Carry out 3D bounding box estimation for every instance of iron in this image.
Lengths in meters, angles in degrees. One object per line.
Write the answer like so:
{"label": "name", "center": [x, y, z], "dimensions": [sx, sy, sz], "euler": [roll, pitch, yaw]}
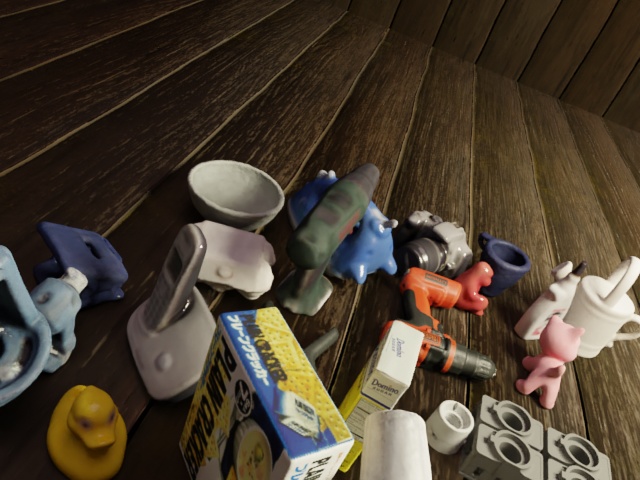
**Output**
{"label": "iron", "center": [0.034, -0.044, 1.006], "dimensions": [0.119, 0.141, 0.257], "euler": [-13, 47, -41]}

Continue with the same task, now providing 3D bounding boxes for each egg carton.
{"label": "egg carton", "center": [-0.142, 0.031, 0.866], "dimensions": [0.150, 0.069, 0.107], "euler": [15, 35, -11]}

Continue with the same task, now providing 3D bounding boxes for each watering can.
{"label": "watering can", "center": [0.492, 0.106, 1.014], "dimensions": [0.173, 0.194, 0.101], "euler": [21, 34, -2]}

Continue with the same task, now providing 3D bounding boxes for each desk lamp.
{"label": "desk lamp", "center": [0.044, 0.269, 0.515], "dimensions": [0.118, 0.213, 0.203], "euler": [14, 35, -12]}

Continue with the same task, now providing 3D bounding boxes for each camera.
{"label": "camera", "center": [0.195, 0.010, 1.060], "dimensions": [0.137, 0.101, 0.142], "euler": [-15, 49, -42]}

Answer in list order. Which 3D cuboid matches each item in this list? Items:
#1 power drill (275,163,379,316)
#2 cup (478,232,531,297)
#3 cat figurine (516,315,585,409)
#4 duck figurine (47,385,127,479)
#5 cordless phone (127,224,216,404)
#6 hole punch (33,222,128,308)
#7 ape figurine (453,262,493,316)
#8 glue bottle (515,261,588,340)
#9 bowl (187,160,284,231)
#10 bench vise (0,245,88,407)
{"label": "power drill", "center": [0.008, 0.003, 0.865], "dimensions": [0.075, 0.208, 0.230], "euler": [28, 34, 9]}
{"label": "cup", "center": [0.326, 0.051, 1.083], "dimensions": [0.092, 0.095, 0.117], "euler": [-6, 43, -35]}
{"label": "cat figurine", "center": [0.373, 0.183, 0.908], "dimensions": [0.067, 0.118, 0.128], "euler": [29, 34, 9]}
{"label": "duck figurine", "center": [-0.235, 0.184, 0.586], "dimensions": [0.078, 0.086, 0.104], "euler": [-7, 44, -36]}
{"label": "cordless phone", "center": [-0.161, 0.086, 0.676], "dimensions": [0.094, 0.185, 0.147], "euler": [-7, 43, -36]}
{"label": "hole punch", "center": [-0.313, 0.026, 0.755], "dimensions": [0.101, 0.091, 0.108], "euler": [-15, 49, -42]}
{"label": "ape figurine", "center": [0.275, 0.079, 1.018], "dimensions": [0.076, 0.092, 0.078], "euler": [23, 34, 2]}
{"label": "glue bottle", "center": [0.408, 0.103, 0.989], "dimensions": [0.078, 0.173, 0.037], "euler": [-3, 41, -33]}
{"label": "bowl", "center": [-0.150, -0.065, 0.988], "dimensions": [0.167, 0.075, 0.167], "euler": [15, 34, -11]}
{"label": "bench vise", "center": [-0.320, 0.071, 0.574], "dimensions": [0.121, 0.219, 0.207], "euler": [16, 34, -10]}
